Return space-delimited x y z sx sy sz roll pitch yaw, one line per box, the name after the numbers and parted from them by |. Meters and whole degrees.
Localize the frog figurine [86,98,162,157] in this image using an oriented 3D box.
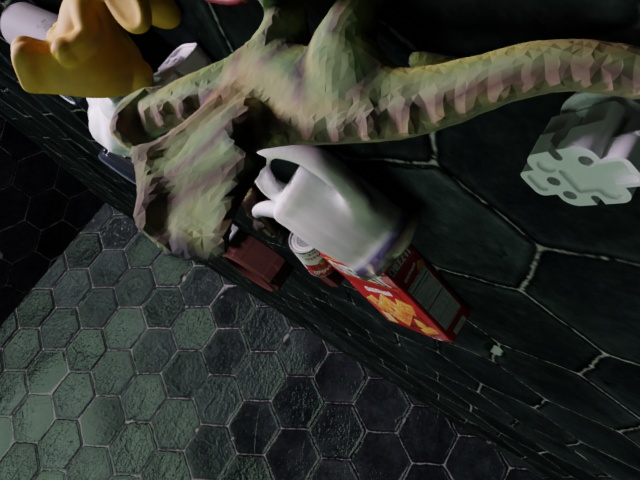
-0.351 -0.214 0.901 0.137 0.123 0.159 55 175 -3 | frog figurine

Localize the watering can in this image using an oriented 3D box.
0.002 -0.035 0.704 0.224 0.105 0.344 34 166 -3 | watering can

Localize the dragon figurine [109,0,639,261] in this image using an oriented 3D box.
-0.015 -0.076 0.353 0.414 0.246 0.120 24 157 41 | dragon figurine
